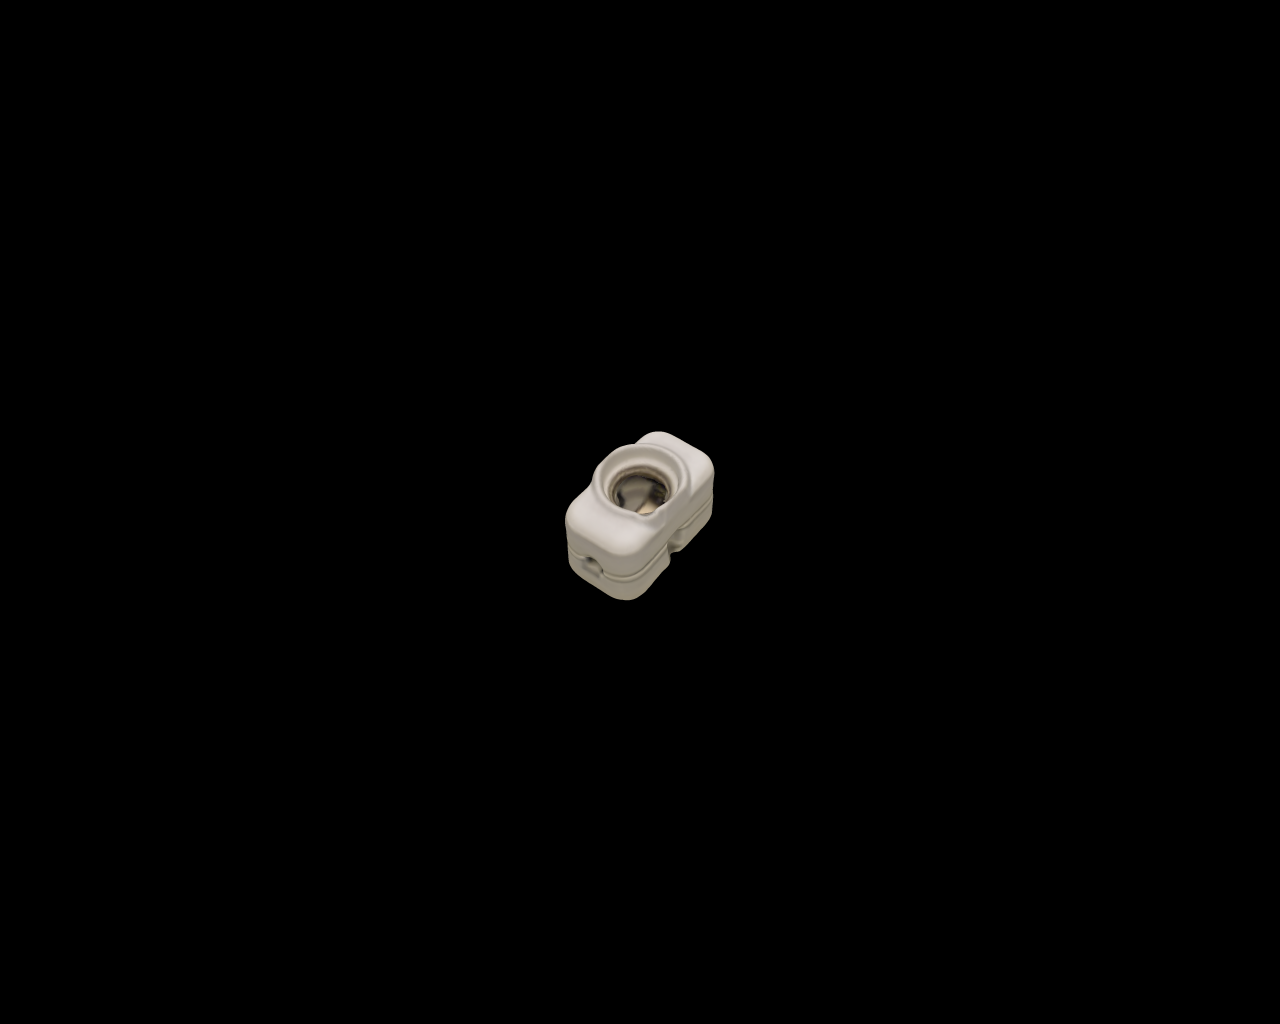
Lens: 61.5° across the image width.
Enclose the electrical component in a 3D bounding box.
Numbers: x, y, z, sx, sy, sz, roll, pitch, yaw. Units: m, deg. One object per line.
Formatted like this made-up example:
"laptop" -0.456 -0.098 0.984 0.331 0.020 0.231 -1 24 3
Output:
"electrical component" 0.001 -0.003 0.650 0.054 0.095 0.059 32 -32 22
